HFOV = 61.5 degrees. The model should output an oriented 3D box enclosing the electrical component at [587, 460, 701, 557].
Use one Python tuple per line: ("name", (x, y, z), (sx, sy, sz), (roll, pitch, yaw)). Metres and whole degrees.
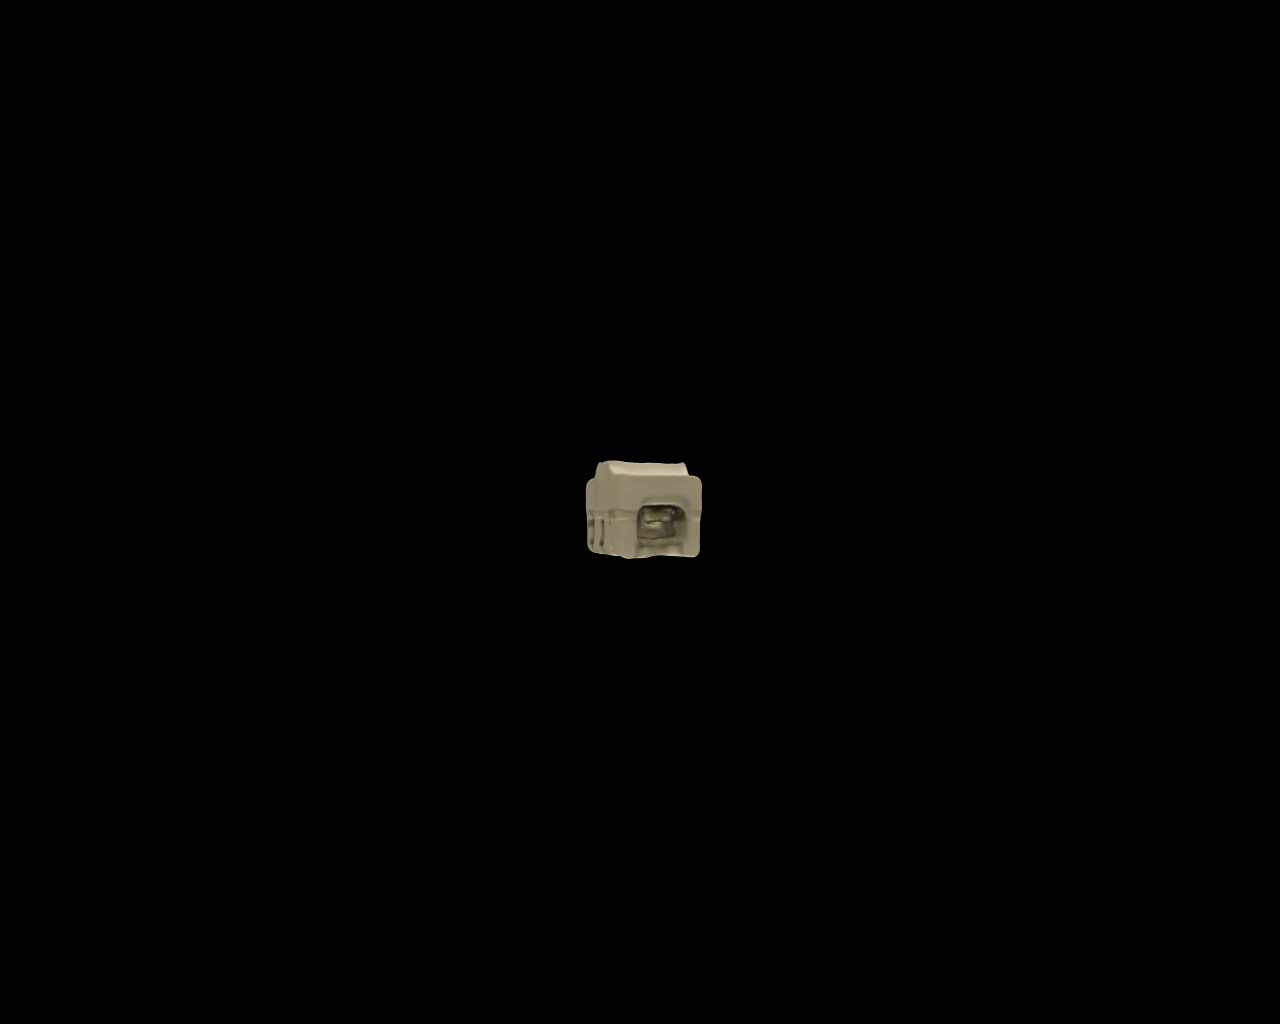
("electrical component", (0.001, -0.003, 0.650), (0.050, 0.055, 0.089), (0, 0, -15))
